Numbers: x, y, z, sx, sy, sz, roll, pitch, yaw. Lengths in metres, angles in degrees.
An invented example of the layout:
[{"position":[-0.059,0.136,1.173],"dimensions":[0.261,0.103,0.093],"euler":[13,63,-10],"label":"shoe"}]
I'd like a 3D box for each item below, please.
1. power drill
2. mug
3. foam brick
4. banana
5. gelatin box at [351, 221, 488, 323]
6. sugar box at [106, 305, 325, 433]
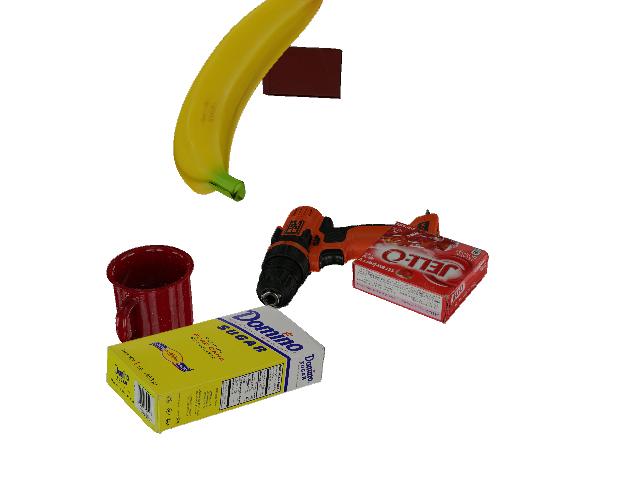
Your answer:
[{"position":[0.033,0.018,1.163],"dimensions":[0.188,0.057,0.184],"euler":[2,31,12],"label":"power drill"},{"position":[-0.185,0.069,1.149],"dimensions":[0.093,0.081,0.117],"euler":[9,33,16],"label":"mug"},{"position":[-0.020,-0.176,1.112],"dimensions":[0.078,0.051,0.053],"euler":[1,11,-10],"label":"foam brick"},{"position":[-0.051,-0.095,0.683],"dimensions":[0.070,0.197,0.037],"euler":[3,-37,19],"label":"banana"},{"position":[0.082,0.024,0.874],"dimensions":[0.089,0.030,0.073],"euler":[20,39,28],"label":"gelatin box"},{"position":[-0.093,0.111,0.962],"dimensions":[0.175,0.048,0.093],"euler":[-16,34,-35],"label":"sugar box"}]
